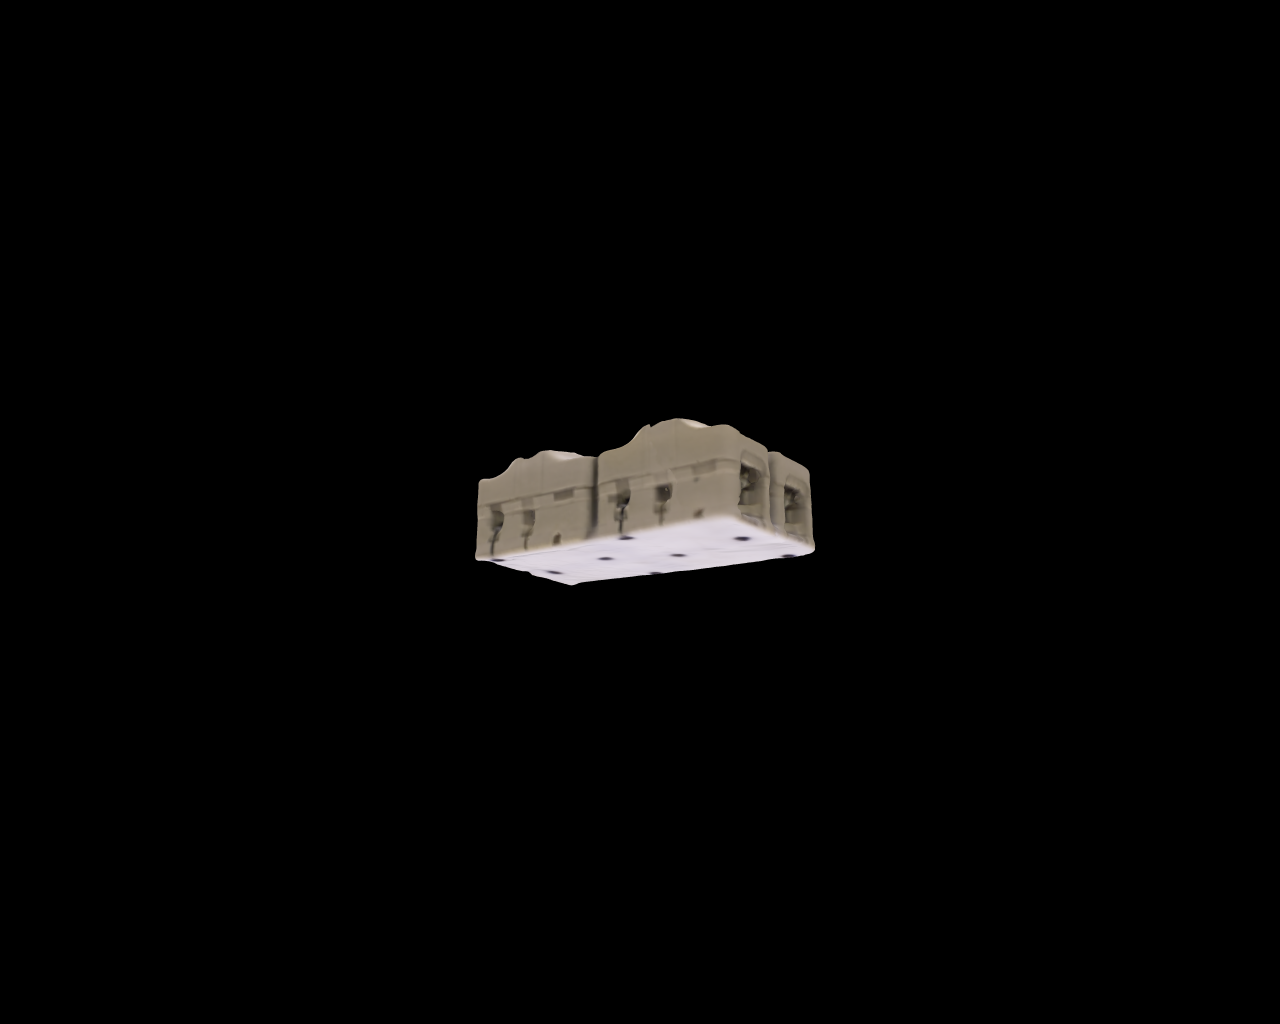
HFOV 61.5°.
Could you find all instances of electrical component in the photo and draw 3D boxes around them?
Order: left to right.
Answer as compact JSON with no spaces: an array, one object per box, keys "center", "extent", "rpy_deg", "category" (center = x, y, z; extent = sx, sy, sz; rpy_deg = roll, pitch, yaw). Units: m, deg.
[{"center":[0.001,-0.003,0.650],"extent":[0.186,0.060,0.105],"rpy_deg":[-10,-18,33],"category":"electrical component"}]
